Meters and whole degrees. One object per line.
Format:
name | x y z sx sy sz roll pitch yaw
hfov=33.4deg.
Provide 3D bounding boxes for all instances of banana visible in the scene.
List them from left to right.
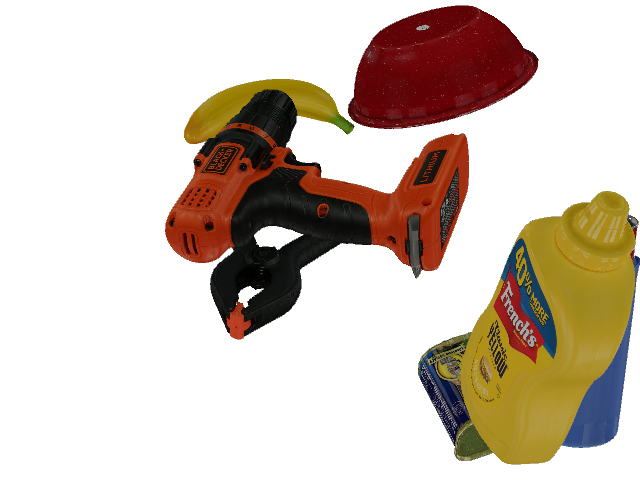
banana | -0.058 -0.136 1.098 0.197 0.037 0.070 -9 48 -30

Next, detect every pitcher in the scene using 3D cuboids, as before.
pitcher | 0.309 0.129 1.318 0.149 0.243 0.144 5 18 20

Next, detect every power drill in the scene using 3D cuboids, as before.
power drill | 0.005 -0.045 0.746 0.188 0.057 0.184 5 41 18

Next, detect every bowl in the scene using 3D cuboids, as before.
bowl | 0.093 -0.150 0.875 0.162 0.055 0.162 -16 25 7

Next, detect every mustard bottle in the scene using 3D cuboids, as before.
mustard bottle | 0.135 0.043 0.621 0.058 0.096 0.192 1 -42 -13

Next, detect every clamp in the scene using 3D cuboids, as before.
clamp | -0.058 0.018 0.952 0.120 0.039 0.171 11 36 21

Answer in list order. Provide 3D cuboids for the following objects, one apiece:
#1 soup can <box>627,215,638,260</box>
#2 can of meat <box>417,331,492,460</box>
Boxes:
soup can | 0.273 0.027 1.054 0.068 0.102 0.068 1 18 0
can of meat | 0.140 0.120 0.870 0.102 0.084 0.057 -15 -41 -12
